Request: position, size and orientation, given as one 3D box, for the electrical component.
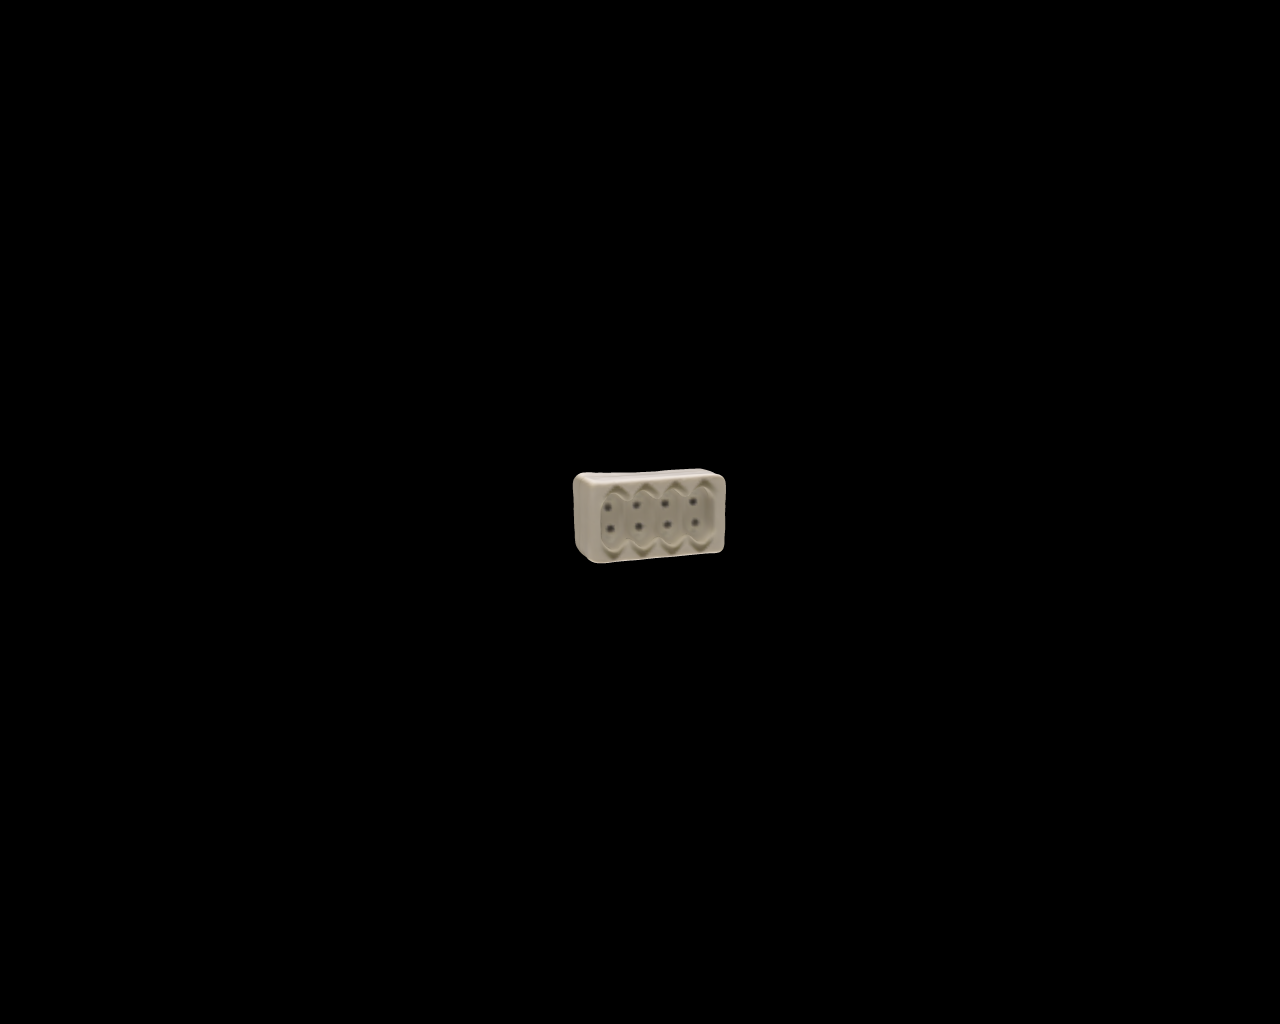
[{"bbox_3d":[0.001,-0.003,0.650,0.083,0.047,0.076,-3,12,-16],"label":"electrical component"}]
